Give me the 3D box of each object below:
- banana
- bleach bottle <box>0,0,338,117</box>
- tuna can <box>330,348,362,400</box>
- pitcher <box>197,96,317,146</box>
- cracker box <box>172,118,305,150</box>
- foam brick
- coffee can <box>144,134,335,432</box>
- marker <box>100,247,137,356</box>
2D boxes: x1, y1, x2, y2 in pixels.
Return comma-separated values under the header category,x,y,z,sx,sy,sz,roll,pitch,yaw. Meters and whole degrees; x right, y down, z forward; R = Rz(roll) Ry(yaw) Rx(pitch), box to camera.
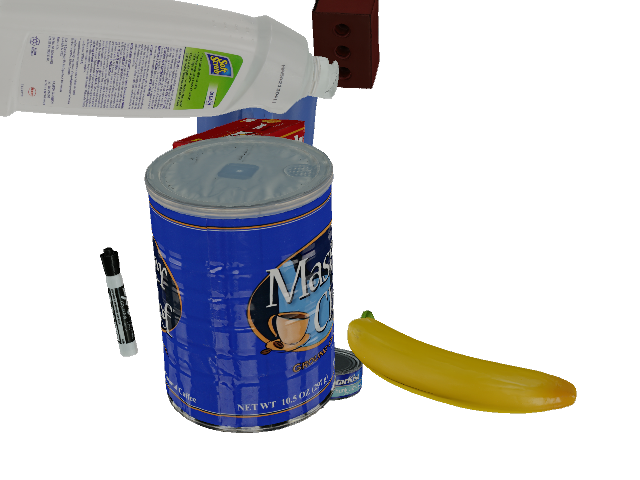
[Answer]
category,x,y,z,sx,sy,sz,roll,pitch,yaw
banana,0.087,0.090,0.787,0.198,0.037,0.069,20,37,38
bleach bottle,-0.112,-0.129,0.791,0.250,0.068,0.103,5,-42,-14
tuna can,0.005,0.149,1.200,0.086,0.034,0.086,1,14,-1
pitcher,-0.073,-0.059,1.156,0.145,0.243,0.148,16,21,40
cracker box,-0.063,0.006,0.958,0.072,0.214,0.164,3,14,17
foam brick,0.023,-0.179,0.935,0.053,0.078,0.051,4,44,9
coffee can,-0.043,0.023,0.611,0.103,0.140,0.103,-1,26,0
marker,-0.215,0.065,1.138,0.020,0.121,0.020,-8,18,2
